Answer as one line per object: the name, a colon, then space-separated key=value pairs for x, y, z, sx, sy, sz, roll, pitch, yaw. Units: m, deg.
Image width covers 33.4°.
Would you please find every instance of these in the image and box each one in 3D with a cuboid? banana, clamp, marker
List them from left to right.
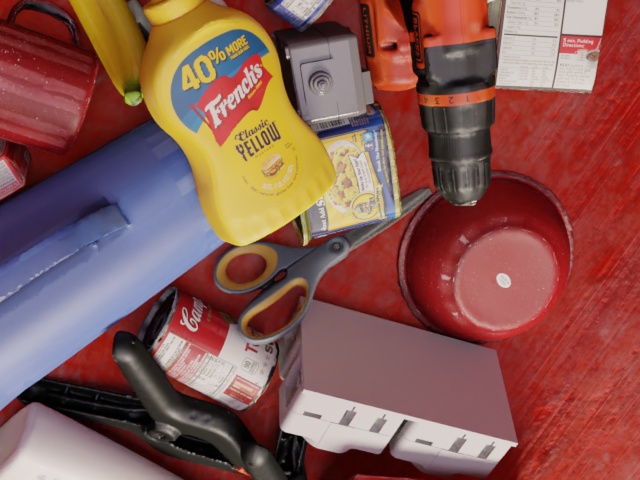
banana: x=-0.162 y=-0.177 z=0.767 sx=0.037 sy=0.069 sz=0.198 roll=-28 pitch=81 yaw=-8
clamp: x=-0.126 y=0.140 z=0.872 sx=0.209 sy=0.036 sz=0.165 roll=29 pitch=144 yaw=-24
marker: x=-0.110 y=-0.134 z=0.826 sx=0.020 sy=0.020 sz=0.121 roll=-39 pitch=110 yaw=4
clamp: x=-0.038 y=0.208 z=0.912 sx=0.039 sy=0.120 sz=0.171 roll=13 pitch=112 yaw=26

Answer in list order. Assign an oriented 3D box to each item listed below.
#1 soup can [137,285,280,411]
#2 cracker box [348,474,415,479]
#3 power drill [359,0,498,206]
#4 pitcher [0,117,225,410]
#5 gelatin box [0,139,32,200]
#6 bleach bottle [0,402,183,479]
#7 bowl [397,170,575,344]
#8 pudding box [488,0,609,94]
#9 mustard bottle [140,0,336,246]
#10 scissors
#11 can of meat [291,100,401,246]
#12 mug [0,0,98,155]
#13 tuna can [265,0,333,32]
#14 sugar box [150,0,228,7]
soup can: x=-0.093 y=0.091 z=0.879 sx=0.102 sy=0.068 sz=0.068 roll=30 pitch=101 yaw=-19
cracker box: x=0.109 y=0.249 z=0.921 sx=0.213 sy=0.164 sz=0.072 roll=7 pitch=68 yaw=-13
power drill: x=0.079 y=-0.131 z=0.772 sx=0.057 sy=0.188 sz=0.184 roll=-8 pitch=108 yaw=-9
pitcher: x=-0.181 y=0.010 z=0.789 sx=0.242 sy=0.149 sz=0.145 roll=-34 pitch=134 yaw=-5
gelatin box: x=-0.262 y=-0.041 z=0.801 sx=0.089 sy=0.073 sz=0.030 roll=-29 pitch=112 yaw=0
bleach bottle: x=-0.163 y=0.230 z=0.913 sx=0.250 sy=0.068 sz=0.103 roll=33 pitch=128 yaw=-24
bowl: x=0.150 y=0.025 z=0.909 sx=0.162 sy=0.055 sz=0.162 roll=-3 pitch=109 yaw=-9
pudding box: x=0.180 y=-0.176 z=0.855 sx=0.090 sy=0.039 sz=0.113 roll=1 pitch=106 yaw=-10
mustard bottle: x=-0.067 y=-0.098 z=0.723 sx=0.096 sy=0.058 sz=0.191 roll=-35 pitch=114 yaw=-18
scissors: x=-0.006 y=0.001 z=0.886 sx=0.096 sy=0.016 sz=0.201 roll=38 pitch=72 yaw=17
can of meat: x=0.015 y=-0.055 z=0.851 sx=0.084 sy=0.057 sz=0.102 roll=-14 pitch=120 yaw=-8
mug: x=-0.211 y=-0.122 z=0.783 sx=0.081 sy=0.093 sz=0.117 roll=17 pitch=68 yaw=-21
tuna can: x=-0.004 y=-0.199 z=0.788 sx=0.033 sy=0.086 sz=0.086 roll=33 pitch=100 yaw=-17
sugar box: x=-0.118 y=-0.201 z=0.763 sx=0.048 sy=0.093 sz=0.176 roll=-36 pitch=110 yaw=4
